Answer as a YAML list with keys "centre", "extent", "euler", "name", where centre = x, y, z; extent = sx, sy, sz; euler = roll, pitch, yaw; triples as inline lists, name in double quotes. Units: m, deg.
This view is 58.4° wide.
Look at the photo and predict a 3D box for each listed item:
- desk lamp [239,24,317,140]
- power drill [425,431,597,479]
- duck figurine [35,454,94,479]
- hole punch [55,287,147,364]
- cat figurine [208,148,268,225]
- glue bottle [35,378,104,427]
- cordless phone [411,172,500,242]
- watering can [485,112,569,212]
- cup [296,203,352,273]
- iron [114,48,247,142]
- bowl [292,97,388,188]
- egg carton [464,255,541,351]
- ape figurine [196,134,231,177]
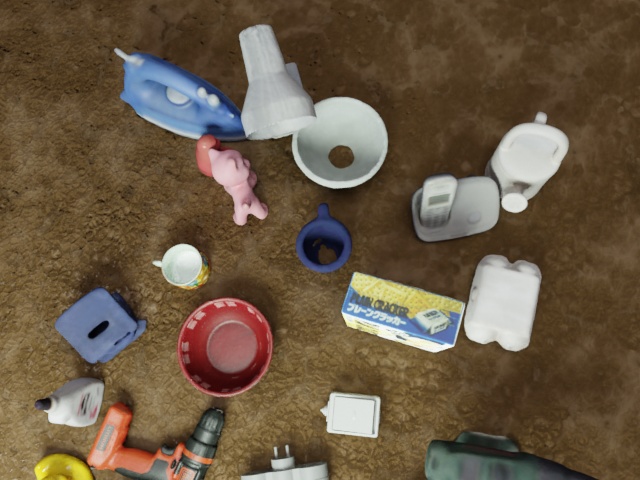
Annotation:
- centre: [-0.079, -0.249, 0.972]
  extent: [0.118, 0.213, 0.203]
  euler: [-16, 76, 1]
  name: "desk lamp"
- centre: [0.262, 0.326, 0.815]
  extent: [0.229, 0.208, 0.076]
  euler: [7, 77, 6]
  name: "power drill"
- centre: [-0.421, 0.391, 0.915]
  extent: [0.104, 0.086, 0.077]
  euler: [36, 82, 11]
  name: "duck figurine"
- centre: [-0.367, 0.144, 0.965]
  extent: [0.109, 0.091, 0.101]
  euler: [-40, 77, -5]
  name: "hole punch"
- centre: [-0.145, -0.101, 0.991]
  extent: [0.067, 0.118, 0.128]
  euler: [-22, 76, -1]
  name: "cat figurine"
- centre: [-0.396, 0.257, 0.899]
  extent: [0.037, 0.173, 0.078]
  euler: [3, 77, 6]
  name: "glue bottle"
- centre: [0.222, -0.066, 0.921]
  extent: [0.147, 0.185, 0.094]
  euler: [-13, 76, 1]
  name: "cordless phone"
- centre: [0.335, -0.128, 0.922]
  extent: [0.101, 0.194, 0.173]
  euler: [-2, 77, 4]
  name: "watering can"
- centre: [0.009, 0.003, 0.967]
  extent: [0.091, 0.095, 0.118]
  euler: [-3, 77, 4]
  name: "cup"
- centre: [-0.242, -0.263, 1.024]
  extent: [0.258, 0.141, 0.119]
  euler: [24, 80, 9]
  name: "iron"
- centre: [0.036, -0.162, 1.014]
  extent: [0.167, 0.075, 0.167]
  euler: [-1, 77, 4]
  name: "bowl"
- centre: [0.298, 0.101, 0.936]
  extent: [0.107, 0.069, 0.150]
  euler: [13, 78, 7]
  name: "egg carton"
- centre: [-0.192, -0.158, 1.022]
  extent: [0.076, 0.092, 0.077]
  euler: [-41, 77, -5]
  name: "ape figurine"
